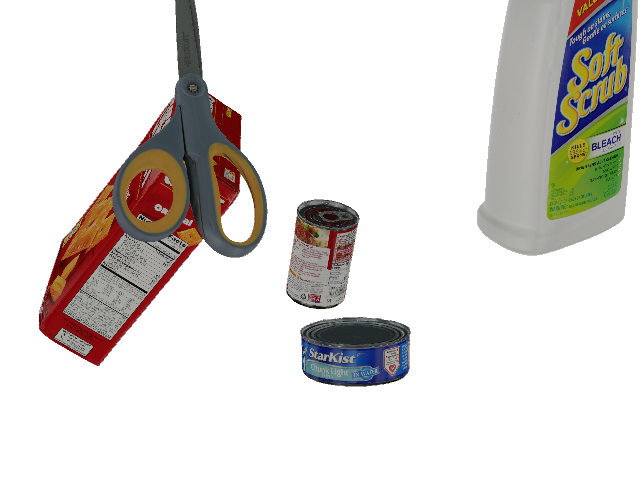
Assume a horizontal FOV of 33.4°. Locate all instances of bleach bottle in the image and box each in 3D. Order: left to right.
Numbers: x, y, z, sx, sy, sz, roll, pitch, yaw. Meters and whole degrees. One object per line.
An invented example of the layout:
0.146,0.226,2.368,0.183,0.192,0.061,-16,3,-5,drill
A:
0.152,-0.121,0.675,0.102,0.251,0.068,-18,31,-25,bleach bottle

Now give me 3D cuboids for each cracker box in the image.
-0.159,-0.020,0.947,0.072,0.214,0.164,33,22,-20,cracker box

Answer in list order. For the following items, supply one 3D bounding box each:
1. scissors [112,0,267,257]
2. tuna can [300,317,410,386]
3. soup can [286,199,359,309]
-0.092,-0.078,0.626,0.096,0.202,0.016,-13,-21,-25,scissors
0.027,0.086,0.832,0.086,0.034,0.086,-1,10,0,tuna can
0.002,0.015,1.169,0.068,0.102,0.068,7,27,-4,soup can
